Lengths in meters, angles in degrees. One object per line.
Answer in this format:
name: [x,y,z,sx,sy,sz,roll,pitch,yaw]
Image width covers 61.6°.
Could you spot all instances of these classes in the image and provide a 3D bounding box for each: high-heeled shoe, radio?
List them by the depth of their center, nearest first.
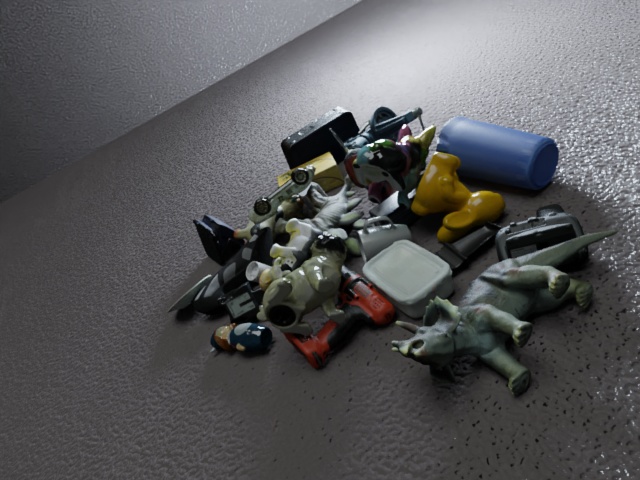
high-heeled shoe: [-0.203,0.070,1.266,0.145,0.086,0.249,-6,43,29]
radio: [0.007,-0.277,1.557,0.229,0.131,0.073,-34,35,-10]

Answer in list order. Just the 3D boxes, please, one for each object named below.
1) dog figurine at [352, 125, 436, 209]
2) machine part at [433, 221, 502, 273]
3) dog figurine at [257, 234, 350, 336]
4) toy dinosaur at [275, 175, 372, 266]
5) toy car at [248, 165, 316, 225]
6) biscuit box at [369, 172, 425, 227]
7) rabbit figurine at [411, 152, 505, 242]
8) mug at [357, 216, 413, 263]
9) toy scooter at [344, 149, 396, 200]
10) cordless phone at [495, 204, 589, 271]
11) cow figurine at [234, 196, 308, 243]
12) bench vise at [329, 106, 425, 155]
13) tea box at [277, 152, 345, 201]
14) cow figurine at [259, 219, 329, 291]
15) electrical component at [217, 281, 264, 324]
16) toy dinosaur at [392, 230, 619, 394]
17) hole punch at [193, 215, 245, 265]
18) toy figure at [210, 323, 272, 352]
dog figurine: [0.171,-0.186,1.156,0.109,0.191,0.219,7,57,35]
machine part: [0.286,0.012,1.035,0.139,0.039,0.084,-32,27,-3]
dog figurine: [-0.029,0.072,1.004,0.172,0.121,0.191,-6,31,5]
toy dinosaur: [-0.002,-0.004,1.211,0.199,0.104,0.471,5,50,36]
toy car: [-0.090,-0.111,1.297,0.202,0.056,0.073,-38,10,0]
biscuit box: [0.210,-0.087,1.206,0.203,0.062,0.059,-35,33,-12]
rabbit figurine: [0.283,-0.079,1.086,0.173,0.121,0.162,22,67,12]
mug: [0.135,-0.003,1.112,0.107,0.109,0.081,-14,27,-3]
toy scooter: [0.133,-0.129,1.249,0.075,0.183,0.135,-36,53,23]
cordless phone: [0.391,-0.015,0.977,0.147,0.088,0.184,-16,23,19]
cow figurine: [-0.117,-0.056,1.382,0.127,0.085,0.195,5,48,38]
bench vise: [0.169,-0.295,1.457,0.223,0.128,0.241,-30,8,-41]
tea box: [-0.028,-0.165,1.485,0.170,0.068,0.098,-25,32,2]
cow figurine: [-0.050,0.042,1.089,0.098,0.068,0.167,18,63,22]
electrical component: [-0.153,0.127,1.150,0.119,0.075,0.048,-32,3,0]
toy dinosaur: [0.286,0.099,0.850,0.405,0.131,0.192,-36,33,-25]
hole punch: [-0.262,-0.013,1.409,0.092,0.115,0.142,-31,32,-20]
toy figure: [-0.168,0.197,1.093,0.155,0.057,0.064,-6,-1,33]
